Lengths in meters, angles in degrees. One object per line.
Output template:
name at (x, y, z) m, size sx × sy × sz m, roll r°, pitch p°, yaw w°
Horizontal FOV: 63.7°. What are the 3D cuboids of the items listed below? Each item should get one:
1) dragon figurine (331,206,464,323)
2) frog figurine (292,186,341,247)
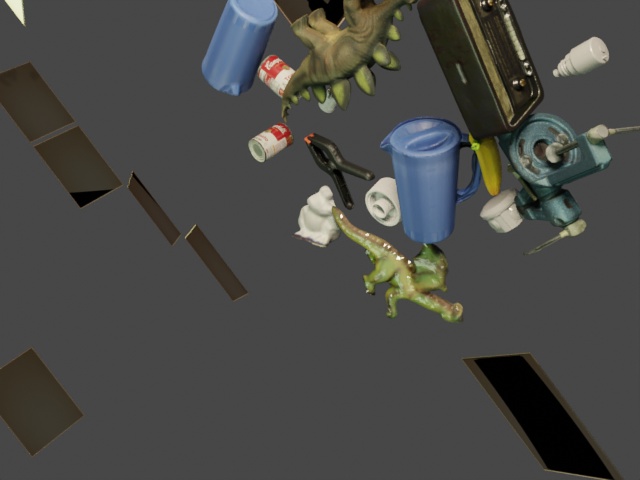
dragon figurine at (0.208, 0.056, 1.248) m, size 0.240 × 0.124 × 0.408 m, roll -26°, pitch 105°, yaw 48°
frog figurine at (0.004, -0.071, 1.402) m, size 0.139 × 0.122 × 0.158 m, roll 26°, pitch 106°, yaw 50°
